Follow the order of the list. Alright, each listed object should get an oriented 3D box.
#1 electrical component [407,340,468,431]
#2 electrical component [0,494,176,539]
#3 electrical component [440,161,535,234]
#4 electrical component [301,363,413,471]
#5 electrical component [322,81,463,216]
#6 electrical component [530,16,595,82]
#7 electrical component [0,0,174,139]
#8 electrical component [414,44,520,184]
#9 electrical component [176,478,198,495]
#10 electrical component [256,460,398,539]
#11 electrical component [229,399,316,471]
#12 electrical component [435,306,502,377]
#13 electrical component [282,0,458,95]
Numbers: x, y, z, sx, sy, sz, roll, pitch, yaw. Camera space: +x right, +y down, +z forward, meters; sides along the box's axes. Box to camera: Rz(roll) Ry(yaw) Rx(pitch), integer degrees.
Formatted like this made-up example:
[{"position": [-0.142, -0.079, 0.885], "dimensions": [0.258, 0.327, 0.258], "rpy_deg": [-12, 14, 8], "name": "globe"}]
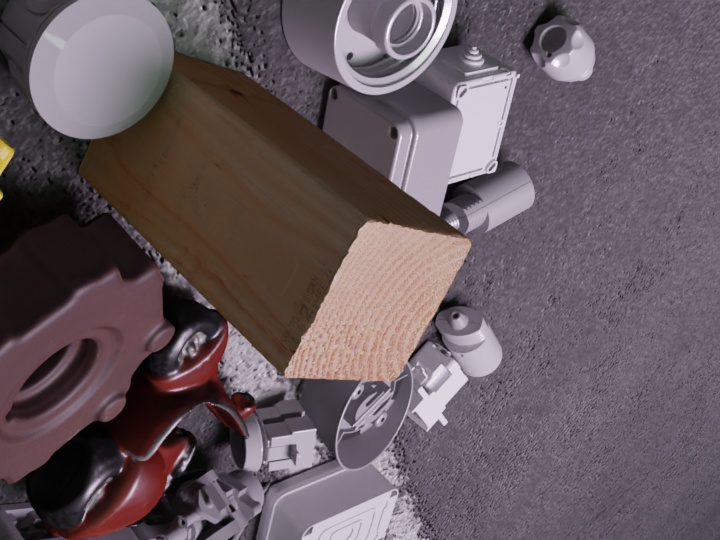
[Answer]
[{"position": [0.060, 0.102, 0.966], "dimensions": [0.063, 0.042, 0.081], "rpy_deg": [-48, 145, -9], "name": "electrical component"}, {"position": [-0.203, 0.218, 0.774], "dimensions": [0.150, 0.062, 0.089], "rpy_deg": [7, 116, -49], "name": "electrical component"}, {"position": [0.096, -0.052, 0.865], "dimensions": [0.081, 0.043, 0.043], "rpy_deg": [-29, 139, -26], "name": "electrical component"}, {"position": [0.001, 0.108, 0.889], "dimensions": [0.099, 0.064, 0.099], "rpy_deg": [-28, 139, -27], "name": "electrical component"}, {"position": [0.015, -0.070, 0.735], "dimensions": [0.057, 0.078, 0.113], "rpy_deg": [-20, 134, -39], "name": "electrical component"}, {"position": [0.161, -0.166, 0.833], "dimensions": [0.043, 0.043, 0.062], "rpy_deg": [-55, 145, 7], "name": "electrical component"}, {"position": [-0.142, -0.113, 0.555], "dimensions": [0.080, 0.051, 0.080], "rpy_deg": [-28, 138, -28], "name": "electrical component"}, {"position": [0.064, -0.117, 0.759], "dimensions": [0.062, 0.061, 0.096], "rpy_deg": [-19, 134, -36], "name": "electrical component"}, {"position": [-0.130, 0.200, 0.852], "dimensions": [0.048, 0.048, 0.062], "rpy_deg": [-6, 132, -44], "name": "electrical component"}, {"position": [-0.030, 0.219, 0.961], "dimensions": [0.113, 0.057, 0.078], "rpy_deg": [-15, 132, -39], "name": "electrical component"}, {"position": [-0.070, 0.131, 0.843], "dimensions": [0.055, 0.066, 0.048], "rpy_deg": [-5, 118, -24], "name": "electrical component"}, {"position": [0.097, 0.059, 0.965], "dimensions": [0.043, 0.043, 0.081], "rpy_deg": [-45, 143, -7], "name": "electrical component"}, {"position": [0.013, -0.161, 0.667], "dimensions": [0.108, 0.060, 0.108], "rpy_deg": [-28, 138, -28], "name": "electrical component"}]
